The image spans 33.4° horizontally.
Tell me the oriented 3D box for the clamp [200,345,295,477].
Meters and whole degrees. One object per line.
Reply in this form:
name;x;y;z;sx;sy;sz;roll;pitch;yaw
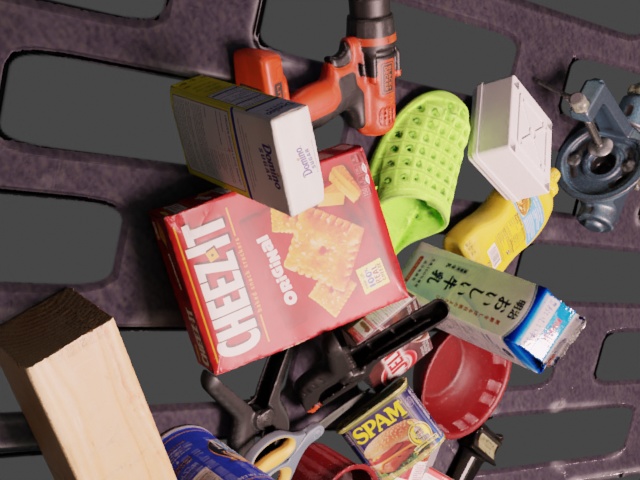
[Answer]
clamp;-0.063;0.179;1.160;0.120;0.039;0.171;-30;130;-24

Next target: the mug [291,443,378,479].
mug;-0.002;0.290;1.223;0.117;0.082;0.093;-26;121;-32

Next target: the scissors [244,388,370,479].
scissors;-0.015;0.235;1.204;0.201;0.016;0.096;-13;121;-47

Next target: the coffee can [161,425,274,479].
coffee can;-0.107;0.262;1.082;0.102;0.141;0.103;-15;115;-37

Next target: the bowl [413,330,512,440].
bowl;0.168;0.166;1.343;0.161;0.055;0.162;-15;115;-36

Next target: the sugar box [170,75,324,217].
sugar box;-0.068;-0.089;0.963;0.048;0.176;0.093;-28;122;-30

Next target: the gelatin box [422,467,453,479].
gelatin box;0.145;0.346;1.382;0.073;0.030;0.089;30;84;-4

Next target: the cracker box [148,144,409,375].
cracker box;-0.037;0.015;1.042;0.213;0.072;0.164;-21;102;-18

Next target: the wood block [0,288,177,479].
wood block;-0.215;0.161;0.986;0.090;0.091;0.206;-32;124;-27

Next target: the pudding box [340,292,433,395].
pudding box;0.078;0.115;1.238;0.090;0.039;0.113;-39;138;-14

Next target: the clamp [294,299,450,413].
clamp;0.024;0.132;1.130;0.164;0.036;0.210;-9;154;-43

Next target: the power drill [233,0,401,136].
power drill;0.004;-0.176;1.074;0.187;0.057;0.184;-23;119;-33

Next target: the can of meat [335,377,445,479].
can of meat;0.084;0.225;1.247;0.102;0.057;0.084;-36;90;7

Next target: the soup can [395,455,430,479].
soup can;0.092;0.281;1.311;0.068;0.069;0.102;17;95;-43

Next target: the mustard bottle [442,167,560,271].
mustard bottle;0.235;-0.026;1.329;0.191;0.058;0.096;-43;130;-20
